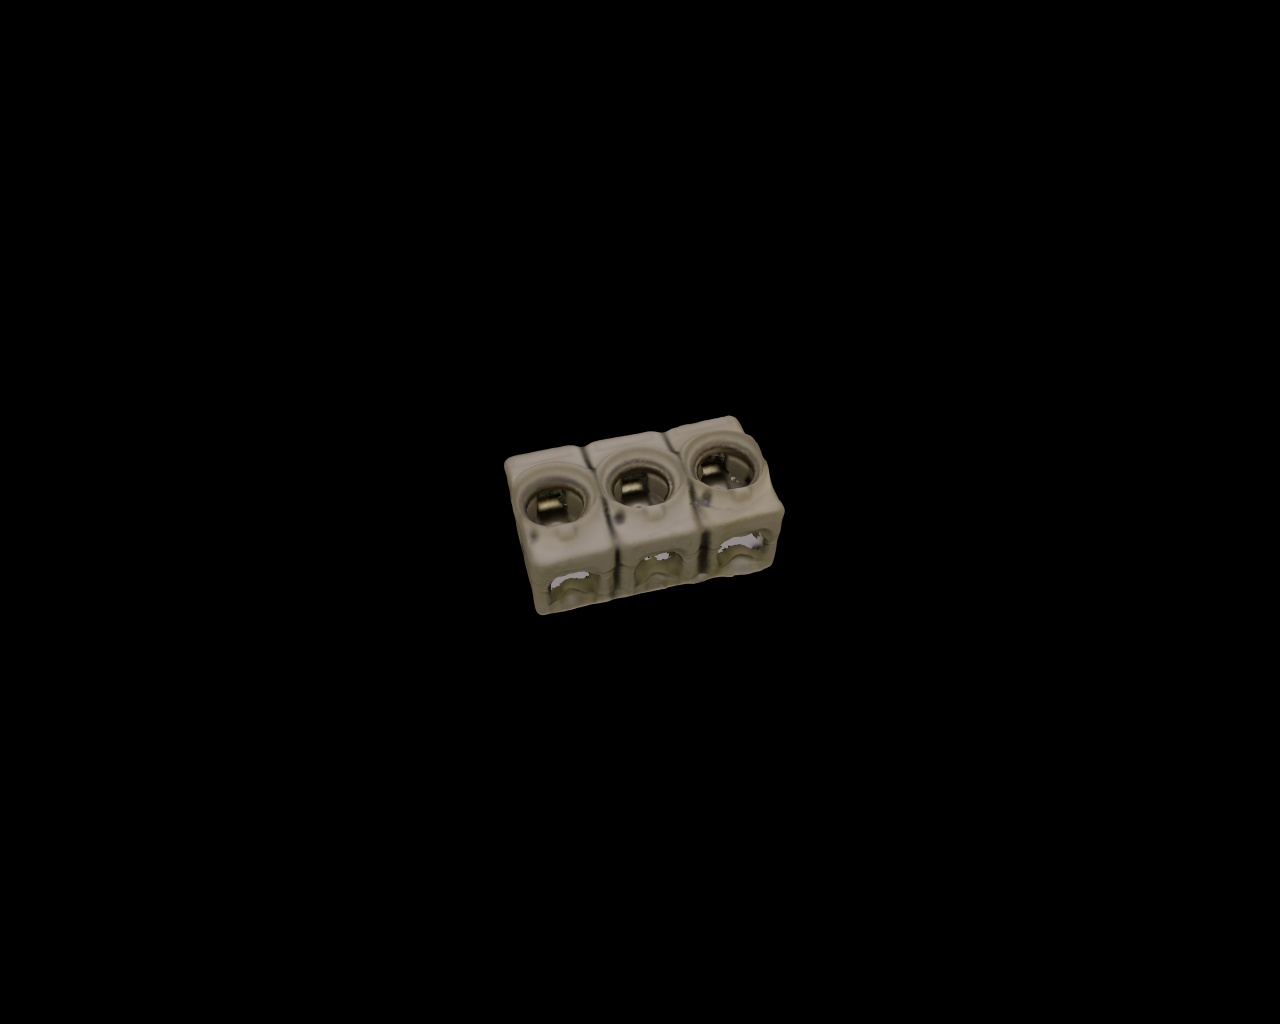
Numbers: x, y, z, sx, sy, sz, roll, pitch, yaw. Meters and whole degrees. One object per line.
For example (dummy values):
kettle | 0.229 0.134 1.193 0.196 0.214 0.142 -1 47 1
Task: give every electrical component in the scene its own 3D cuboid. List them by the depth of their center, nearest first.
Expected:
electrical component | 0.001 -0.003 0.650 0.150 0.090 0.061 -12 -39 -10
